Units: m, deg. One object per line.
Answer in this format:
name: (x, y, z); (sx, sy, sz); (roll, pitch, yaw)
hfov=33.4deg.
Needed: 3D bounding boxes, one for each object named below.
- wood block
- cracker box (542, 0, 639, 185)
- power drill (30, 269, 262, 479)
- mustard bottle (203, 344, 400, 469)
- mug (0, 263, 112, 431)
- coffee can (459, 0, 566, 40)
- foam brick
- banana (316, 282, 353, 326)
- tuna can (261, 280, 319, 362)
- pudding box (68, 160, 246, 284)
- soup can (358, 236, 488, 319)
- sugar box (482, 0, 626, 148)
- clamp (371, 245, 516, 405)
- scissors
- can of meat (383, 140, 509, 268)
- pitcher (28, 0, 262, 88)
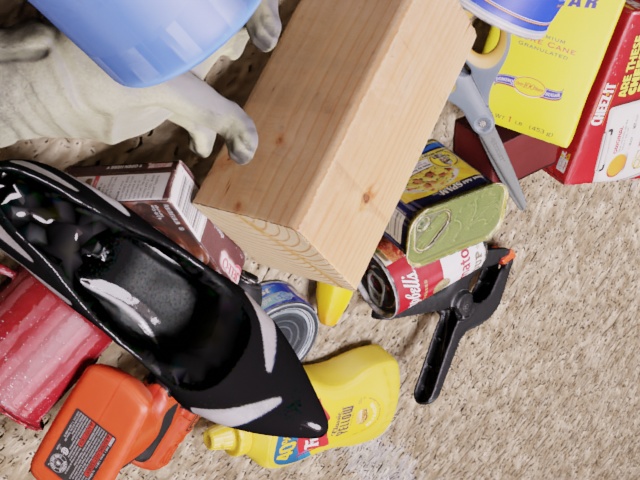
wood block: (0.015, -0.083, 0.716); (0.090, 0.090, 0.206); (46, 65, -50)
cracker box: (0.300, -0.143, 0.981); (0.213, 0.072, 0.164); (-7, 125, -36)
power drill: (-0.119, 0.110, 0.780); (0.184, 0.057, 0.187); (-60, 168, 14)
mustard bottle: (-0.019, 0.156, 0.960); (0.191, 0.058, 0.096); (-10, 126, -35)
mug: (-0.201, 0.060, 0.712); (0.081, 0.093, 0.117); (-48, 115, -6)
coffee can: (0.151, -0.226, 0.741); (0.102, 0.103, 0.140); (2, 130, -42)
foam brick: (0.161, -0.085, 0.923); (0.078, 0.053, 0.051); (-26, 136, -24)
banana: (0.007, -0.013, 0.857); (0.069, 0.037, 0.198); (-41, 142, -23)
tuna can: (-0.044, 0.078, 0.894); (0.086, 0.034, 0.086); (-23, 134, -26)
pudding box: (-0.113, -0.005, 0.726); (0.113, 0.090, 0.039); (63, 33, -46)
soup can: (0.086, 0.016, 0.928); (0.102, 0.069, 0.068); (-27, 136, -22)
sugar box: (0.184, -0.170, 0.839); (0.048, 0.093, 0.176); (-56, 163, -58)
clamp: (0.117, 0.056, 0.993); (0.171, 0.039, 0.120); (-52, 131, -22)
scissors: (0.139, -0.110, 0.842); (0.096, 0.016, 0.201); (-36, 118, 23)
can of meat: (0.088, -0.033, 0.877); (0.101, 0.084, 0.057); (-21, 133, -27)
pitcher: (-0.126, -0.195, 0.488); (0.149, 0.145, 0.242); (-43, 122, 0)
